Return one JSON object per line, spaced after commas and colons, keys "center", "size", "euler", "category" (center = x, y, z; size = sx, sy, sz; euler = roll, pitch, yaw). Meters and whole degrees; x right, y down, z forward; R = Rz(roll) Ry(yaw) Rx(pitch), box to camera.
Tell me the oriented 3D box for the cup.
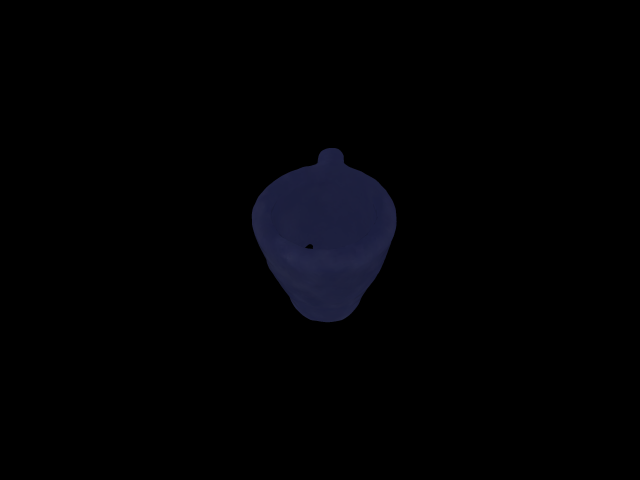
{"center": [0.004, 0.001, 0.400], "size": [0.091, 0.095, 0.117], "euler": [2, 47, 2], "category": "cup"}
